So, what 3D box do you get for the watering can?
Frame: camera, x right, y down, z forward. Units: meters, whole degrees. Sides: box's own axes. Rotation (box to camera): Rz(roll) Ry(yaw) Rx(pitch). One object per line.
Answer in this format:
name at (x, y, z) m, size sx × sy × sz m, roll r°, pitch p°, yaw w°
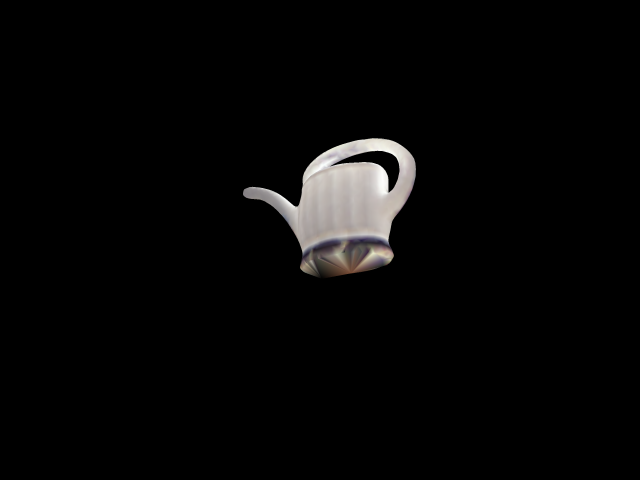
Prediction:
watering can at (0.003, -0.043, 0.850) m, size 0.345 × 0.228 × 0.103 m, roll -15°, pitch -28°, yaw 33°
